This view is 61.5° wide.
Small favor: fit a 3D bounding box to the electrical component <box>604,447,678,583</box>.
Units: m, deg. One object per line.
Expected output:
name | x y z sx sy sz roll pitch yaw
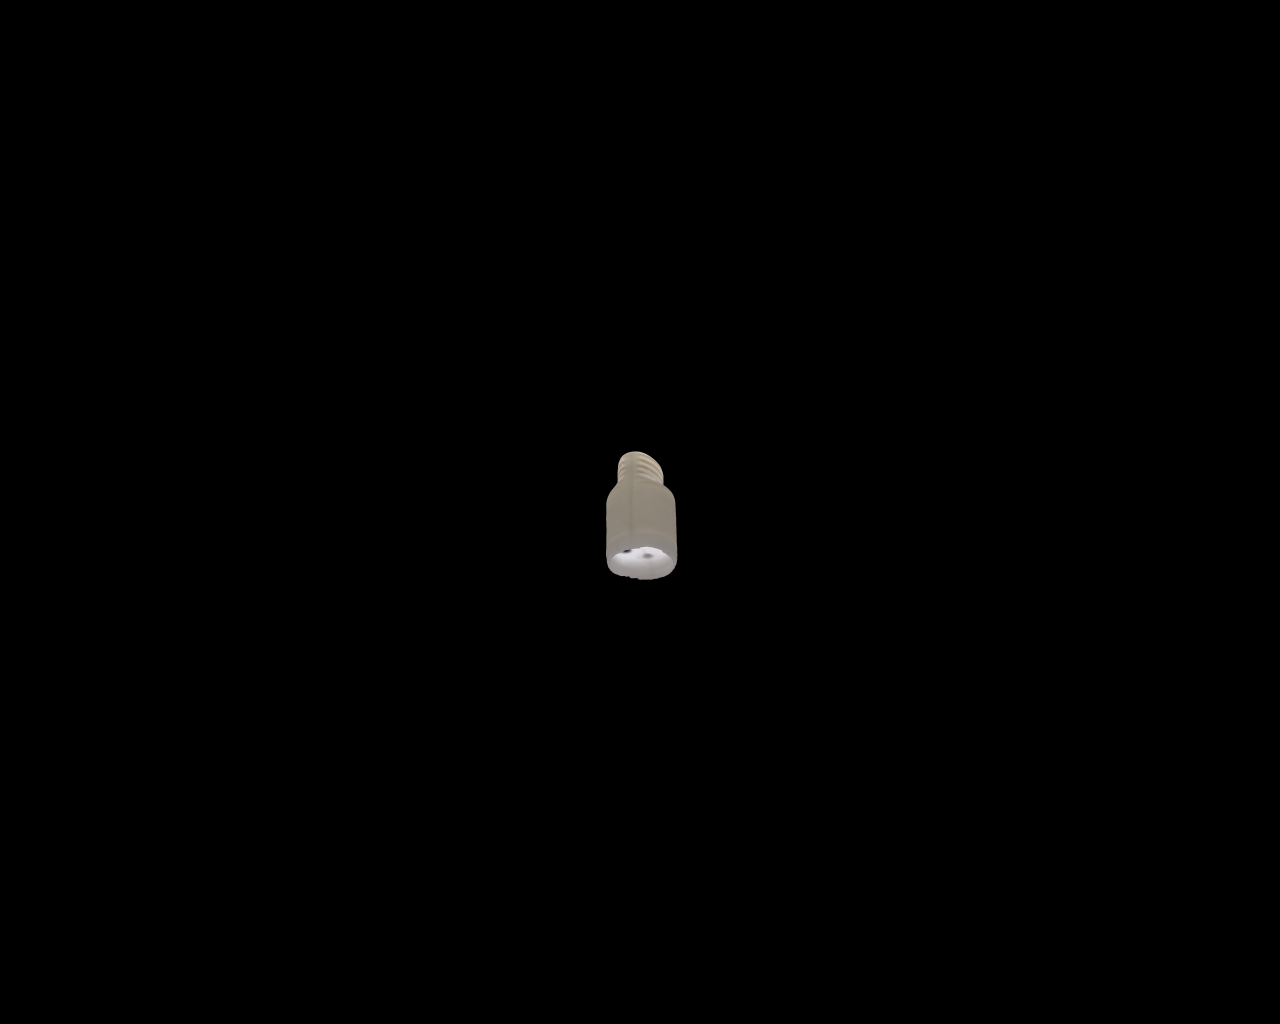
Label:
electrical component | 0.001 -0.003 0.650 0.043 0.081 0.043 0 -31 0
